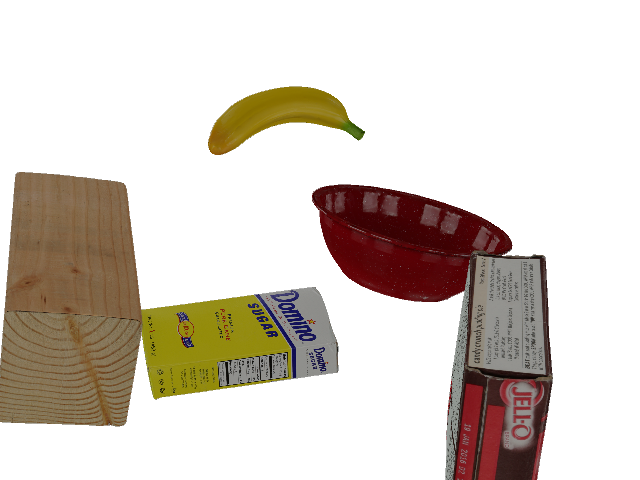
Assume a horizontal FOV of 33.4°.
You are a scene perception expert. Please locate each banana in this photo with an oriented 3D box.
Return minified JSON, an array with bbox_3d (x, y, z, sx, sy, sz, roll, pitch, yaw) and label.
[{"bbox_3d":[-0.042,-0.127,1.100,0.197,0.037,0.070,-12,51,-37],"label":"banana"}]

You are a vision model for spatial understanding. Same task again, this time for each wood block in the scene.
[{"bbox_3d":[-0.188,0.036,0.793,0.090,0.091,0.206,5,28,-17],"label":"wood block"}]

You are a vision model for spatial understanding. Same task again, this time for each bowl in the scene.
[{"bbox_3d":[0.067,0.006,0.843,0.162,0.055,0.162,12,16,-4],"label":"bowl"}]

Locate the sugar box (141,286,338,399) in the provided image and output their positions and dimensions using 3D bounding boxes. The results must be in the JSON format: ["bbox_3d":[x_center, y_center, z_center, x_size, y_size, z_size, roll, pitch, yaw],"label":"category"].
[{"bbox_3d":[-0.078,0.094,1.010,0.176,0.048,0.093,-10,35,-9],"label":"sugar box"}]

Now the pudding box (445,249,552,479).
[{"bbox_3d":[0.077,0.067,0.466,0.039,0.090,0.113,6,25,5],"label":"pudding box"}]
